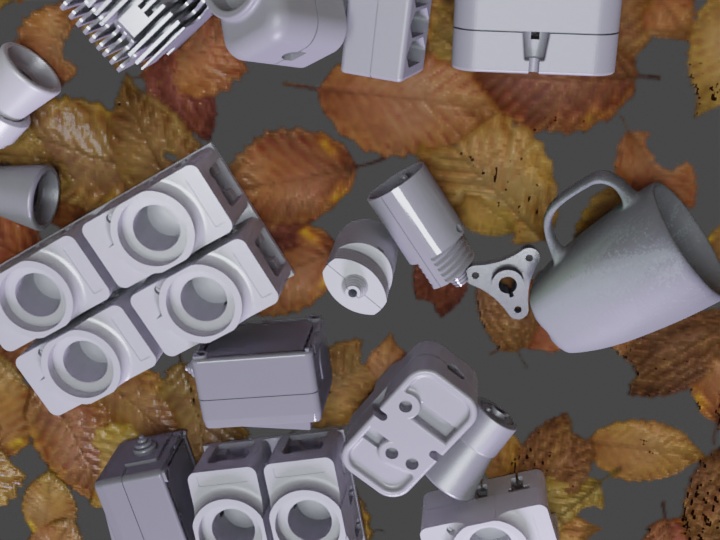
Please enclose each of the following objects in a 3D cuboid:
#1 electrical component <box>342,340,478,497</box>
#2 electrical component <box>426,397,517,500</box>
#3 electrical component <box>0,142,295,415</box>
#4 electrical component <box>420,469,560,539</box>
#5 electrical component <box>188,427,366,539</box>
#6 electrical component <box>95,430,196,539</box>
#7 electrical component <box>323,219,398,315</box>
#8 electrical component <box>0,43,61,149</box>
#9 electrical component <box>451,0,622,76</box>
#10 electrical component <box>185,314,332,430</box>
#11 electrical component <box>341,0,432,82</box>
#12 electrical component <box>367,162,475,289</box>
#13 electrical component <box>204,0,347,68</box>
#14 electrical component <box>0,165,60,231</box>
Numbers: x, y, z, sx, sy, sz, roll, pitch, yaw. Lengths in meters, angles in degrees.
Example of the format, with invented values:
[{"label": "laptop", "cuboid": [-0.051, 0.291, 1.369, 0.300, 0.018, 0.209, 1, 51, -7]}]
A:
[{"label": "electrical component", "cuboid": [0.035, 0.098, 0.729, 0.054, 0.059, 0.095, 37, 110, -8]}, {"label": "electrical component", "cuboid": [0.078, 0.121, 0.744, 0.044, 0.044, 0.065, 33, 106, -6]}, {"label": "electrical component", "cuboid": [-0.154, 0.010, 0.719, 0.186, 0.060, 0.105, -27, 105, 15]}, {"label": "electrical component", "cuboid": [0.092, 0.183, 0.757, 0.089, 0.055, 0.050, -15, 108, 12]}, {"label": "electrical component", "cuboid": [-0.050, 0.217, 0.773, 0.105, 0.060, 0.186, -8, 103, 10]}, {"label": "electrical component", "cuboid": [-0.151, 0.162, 0.774, 0.061, 0.061, 0.096, -12, 108, 11]}, {"label": "electrical component", "cuboid": [0.000, 0.000, 0.686, 0.043, 0.081, 0.043, 2, 111, 6]}, {"label": "electrical component", "cuboid": [-0.227, -0.111, 0.690, 0.055, 0.045, 0.045, -42, 101, 19]}, {"label": "electrical component", "cuboid": [0.103, -0.149, 0.632, 0.095, 0.053, 0.059, 3, 111, 5]}, {"label": "electrical component", "cuboid": [-0.071, 0.072, 0.731, 0.096, 0.061, 0.061, -5, 110, 8]}, {"label": "electrical component", "cuboid": [-0.001, -0.154, 0.647, 0.077, 0.047, 0.065, 13, 112, 16]}, {"label": "electrical component", "cuboid": [0.045, -0.024, 0.692, 0.043, 0.043, 0.081, -30, 104, 16]}, {"label": "electrical component", "cuboid": [-0.052, -0.169, 0.617, 0.054, 0.059, 0.095, -17, 80, 44]}, {"label": "electrical component", "cuboid": [-0.240, -0.053, 0.716, 0.065, 0.044, 0.044, 10, 111, 8]}]
